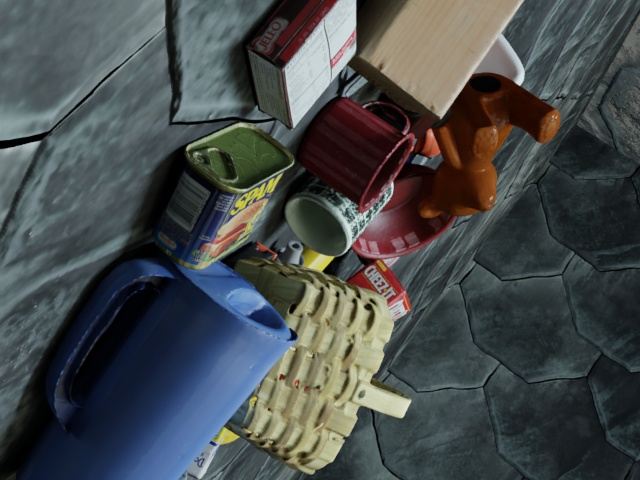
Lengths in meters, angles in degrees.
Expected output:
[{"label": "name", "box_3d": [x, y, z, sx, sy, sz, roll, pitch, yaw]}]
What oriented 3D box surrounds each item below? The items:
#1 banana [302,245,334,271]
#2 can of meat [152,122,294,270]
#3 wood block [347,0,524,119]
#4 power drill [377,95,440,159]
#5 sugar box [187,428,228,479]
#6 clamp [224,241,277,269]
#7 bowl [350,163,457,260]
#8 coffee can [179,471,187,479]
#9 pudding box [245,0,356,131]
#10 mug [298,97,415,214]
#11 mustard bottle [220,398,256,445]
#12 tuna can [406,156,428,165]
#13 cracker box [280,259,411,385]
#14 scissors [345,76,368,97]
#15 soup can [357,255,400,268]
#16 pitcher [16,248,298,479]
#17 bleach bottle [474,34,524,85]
[{"label": "banana", "box_3d": [-0.003, 0.007, 1.272, 0.197, 0.037, 0.069, -51, 157, -15]}, {"label": "can of meat", "box_3d": [-0.077, -0.034, 0.820, 0.084, 0.057, 0.102, -59, 168, 31]}, {"label": "wood block", "box_3d": [0.114, -0.215, 0.905, 0.206, 0.090, 0.090, -55, -159, 1]}, {"label": "power drill", "box_3d": [0.114, -0.149, 1.251, 0.187, 0.057, 0.185, -30, 149, -60]}, {"label": "sugar box", "box_3d": [-0.108, 0.179, 1.201, 0.093, 0.048, 0.176, 101, 14, -83]}, {"label": "clamp", "box_3d": [-0.113, 0.077, 1.027, 0.209, 0.036, 0.164, -52, 168, -21]}, {"label": "bowl", "box_3d": [0.101, -0.047, 1.375, 0.162, 0.055, 0.162, -16, 143, -13]}, {"label": "coffee can", "box_3d": [-0.199, 0.255, 1.021, 0.102, 0.103, 0.140, -36, 158, -57]}, {"label": "pudding box", "box_3d": [-0.012, -0.145, 0.809, 0.090, 0.039, 0.113, -51, 166, -13]}, {"label": "mug", "box_3d": [0.040, -0.094, 1.044, 0.117, 0.081, 0.093, -49, 167, -25]}, {"label": "mustard bottle", "box_3d": [-0.087, 0.164, 1.315, 0.096, 0.058, 0.192, -24, 147, -53]}, {"label": "tuna can", "box_3d": [0.117, -0.110, 1.420, 0.086, 0.034, 0.086, -51, 168, -16]}, {"label": "cracker box", "box_3d": [0.024, 0.125, 1.487, 0.213, 0.072, 0.164, -37, 167, -1]}, {"label": "scissors", "box_3d": [0.088, -0.211, 1.072, 0.201, 0.016, 0.096, -39, 159, -52]}, {"label": "soup can", "box_3d": [0.080, 0.001, 1.495, 0.068, 0.068, 0.102, -54, 168, -6]}, {"label": "pitcher", "box_3d": [-0.145, 0.126, 0.861, 0.243, 0.149, 0.145, -53, -177, 7]}, {"label": "bleach bottle", "box_3d": [0.226, -0.222, 1.372, 0.068, 0.102, 0.250, -35, 174, 16]}]
